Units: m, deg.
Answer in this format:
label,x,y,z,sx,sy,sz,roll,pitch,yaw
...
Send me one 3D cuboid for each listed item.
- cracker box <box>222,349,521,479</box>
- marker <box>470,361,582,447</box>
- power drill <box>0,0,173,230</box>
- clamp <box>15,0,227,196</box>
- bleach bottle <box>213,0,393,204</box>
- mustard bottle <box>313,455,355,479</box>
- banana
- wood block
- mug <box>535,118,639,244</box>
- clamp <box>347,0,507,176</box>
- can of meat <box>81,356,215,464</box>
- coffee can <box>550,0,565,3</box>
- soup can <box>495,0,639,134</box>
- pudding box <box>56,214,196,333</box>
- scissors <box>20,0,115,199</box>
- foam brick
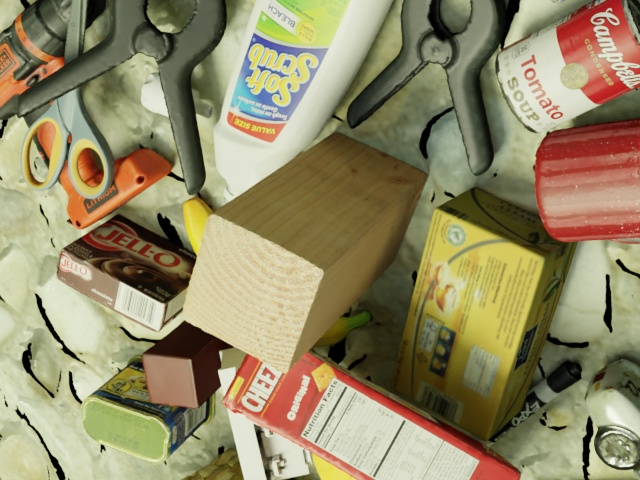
label,x,y,z,sx,sy,sz,roll,pitch,yaw
cracker box,0.041,0.152,0.828,0.214,0.164,0.072,28,85,9
marker,0.170,0.137,0.881,0.020,0.020,0.121,46,123,2
power drill,-0.214,-0.118,0.945,0.185,0.057,0.187,-32,93,32
clamp,-0.127,-0.149,0.863,0.164,0.036,0.210,31,99,-9
bleach bottle,-0.021,-0.122,0.841,0.103,0.068,0.251,35,124,18
mustard bottle,0.069,0.257,0.960,0.096,0.058,0.191,-16,104,24
banana,-0.049,0.039,0.942,0.198,0.037,0.070,32,103,9
wood block,-0.006,0.000,0.800,0.090,0.205,0.091,27,120,14
mug,0.208,-0.035,0.758,0.082,0.093,0.117,-4,145,33
clamp,0.082,-0.140,0.797,0.120,0.039,0.171,12,110,16
can of meat,-0.165,0.162,1.022,0.102,0.083,0.057,14,116,20
coffee can,0.199,-0.220,0.665,0.141,0.102,0.103,-15,104,31
soup can,0.181,-0.124,0.737,0.102,0.068,0.068,-25,99,33
pudding box,-0.165,0.028,0.961,0.113,0.089,0.039,28,122,12
scissors,-0.195,-0.119,0.896,0.096,0.016,0.202,32,115,6
foam brick,-0.118,0.114,0.981,0.053,0.078,0.051,4,111,24
